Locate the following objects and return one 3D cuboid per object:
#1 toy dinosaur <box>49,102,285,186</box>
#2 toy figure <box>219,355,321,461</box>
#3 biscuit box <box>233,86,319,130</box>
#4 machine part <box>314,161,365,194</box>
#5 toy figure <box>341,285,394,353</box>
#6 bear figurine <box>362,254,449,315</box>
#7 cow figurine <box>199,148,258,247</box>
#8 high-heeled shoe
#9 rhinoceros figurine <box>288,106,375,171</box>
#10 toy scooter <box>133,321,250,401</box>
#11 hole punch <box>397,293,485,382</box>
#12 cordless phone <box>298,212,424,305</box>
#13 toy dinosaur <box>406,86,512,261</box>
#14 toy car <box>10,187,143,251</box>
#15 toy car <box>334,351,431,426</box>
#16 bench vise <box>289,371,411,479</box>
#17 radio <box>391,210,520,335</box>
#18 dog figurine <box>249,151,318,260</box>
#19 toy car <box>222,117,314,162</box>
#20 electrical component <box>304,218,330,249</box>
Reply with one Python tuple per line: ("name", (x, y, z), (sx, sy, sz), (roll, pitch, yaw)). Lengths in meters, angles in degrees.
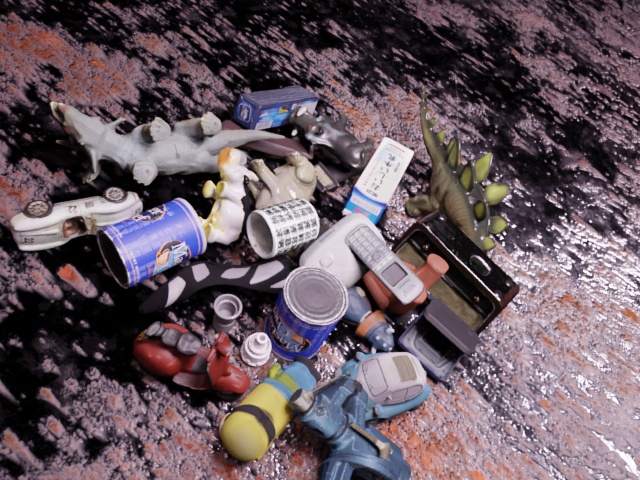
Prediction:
("toy dinosaur", (-0.275, -0.167, 0.986), (0.405, 0.131, 0.192), (-6, 12, -43))
("toy figure", (-0.071, 0.240, 0.787), (0.082, 0.089, 0.180), (40, 54, 17))
("biscuit box", (-0.091, -0.282, 1.145), (0.063, 0.059, 0.202), (38, 36, 21))
("machine part", (0.036, -0.144, 1.142), (0.139, 0.039, 0.084), (-28, 61, -32))
("toy figure", (0.074, 0.131, 0.937), (0.154, 0.064, 0.058), (46, 44, 16))
("bear figurine", (0.111, 0.040, 0.979), (0.196, 0.132, 0.120), (45, 55, 7))
("cow figurine", (-0.153, -0.073, 0.946), (0.098, 0.167, 0.068), (15, 3, -43))
("high-heeled shoe", (-0.158, 0.089, 0.886), (0.249, 0.086, 0.145), (-35, 94, -18))
("rhinoceros figurine", (0.021, -0.209, 1.110), (0.190, 0.073, 0.112), (38, 50, 11))
("toy scooter", (-0.182, 0.164, 0.772), (0.184, 0.135, 0.075), (24, 52, -1))
("hole punch", (0.212, 0.174, 0.955), (0.142, 0.092, 0.116), (40, 23, 14))
("cordless phone", (0.068, 0.058, 0.889), (0.146, 0.088, 0.184), (-40, 65, -7))
("toy dinosaur", (0.276, -0.097, 1.091), (0.105, 0.198, 0.471), (-6, 60, -33))
("toy car", (-0.392, -0.034, 0.878), (0.202, 0.073, 0.056), (-15, 59, -28))
("toy car", (0.112, 0.226, 0.858), (0.162, 0.103, 0.109), (-5, 58, -21))
("bench vise", (0.029, 0.315, 0.725), (0.223, 0.129, 0.241), (52, 38, -23))
("radio", (0.248, 0.062, 1.008), (0.230, 0.131, 0.073), (46, 50, 15))
("dog figurine", (-0.051, -0.054, 1.014), (0.172, 0.121, 0.190), (-17, 75, -20))
("toy car", (-0.113, -0.198, 1.115), (0.202, 0.053, 0.089), (16, 31, -11))
("electrical component", (-0.002, -0.003, 1.004), (0.063, 0.021, 0.094), (-27, 34, 11))
